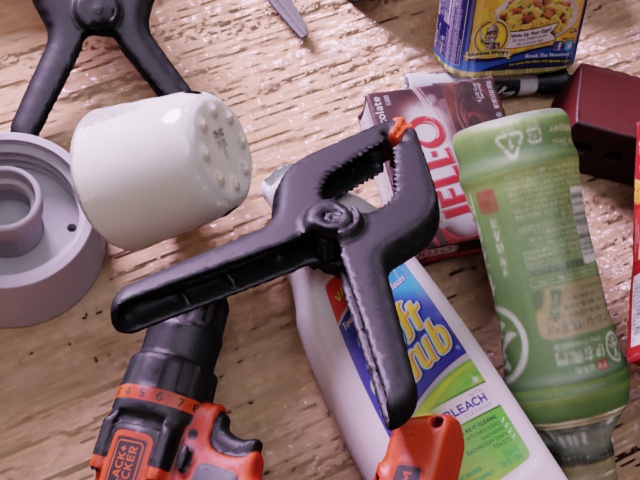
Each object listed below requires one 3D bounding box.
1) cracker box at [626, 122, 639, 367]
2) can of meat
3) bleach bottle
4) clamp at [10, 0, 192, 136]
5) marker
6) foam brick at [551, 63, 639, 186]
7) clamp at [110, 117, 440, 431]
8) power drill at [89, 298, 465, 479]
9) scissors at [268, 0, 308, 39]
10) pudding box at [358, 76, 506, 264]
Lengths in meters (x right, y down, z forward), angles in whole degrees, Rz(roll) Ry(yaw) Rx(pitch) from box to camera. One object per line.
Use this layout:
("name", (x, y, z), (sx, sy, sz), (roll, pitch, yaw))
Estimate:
("cracker box", (0.291, 0.021, 0.642), (0.213, 0.072, 0.164), (20, 63, -19))
("can of meat", (0.129, -0.159, 0.715), (0.102, 0.084, 0.057), (-6, 35, -14))
("bleach bottle", (0.032, 0.064, 0.614), (0.102, 0.068, 0.251), (-27, 69, -17))
("clamp", (-0.148, -0.133, 0.667), (0.120, 0.039, 0.171), (-16, 88, -19))
("marker", (0.117, -0.107, 0.733), (0.121, 0.020, 0.020), (-4, 66, -12))
("foam brick", (0.198, -0.076, 0.714), (0.078, 0.053, 0.051), (14, 63, -3))
("clamp", (-0.004, 0.001, 0.578), (0.165, 0.036, 0.209), (13, 45, 14))
("power drill", (-0.025, 0.111, 0.548), (0.188, 0.057, 0.184), (7, 70, 22))
("scissors", (-0.051, -0.233, 0.765), (0.202, 0.016, 0.096), (43, 65, 11))
("pudding box", (0.081, -0.044, 0.686), (0.090, 0.039, 0.113), (-10, 68, -15))
